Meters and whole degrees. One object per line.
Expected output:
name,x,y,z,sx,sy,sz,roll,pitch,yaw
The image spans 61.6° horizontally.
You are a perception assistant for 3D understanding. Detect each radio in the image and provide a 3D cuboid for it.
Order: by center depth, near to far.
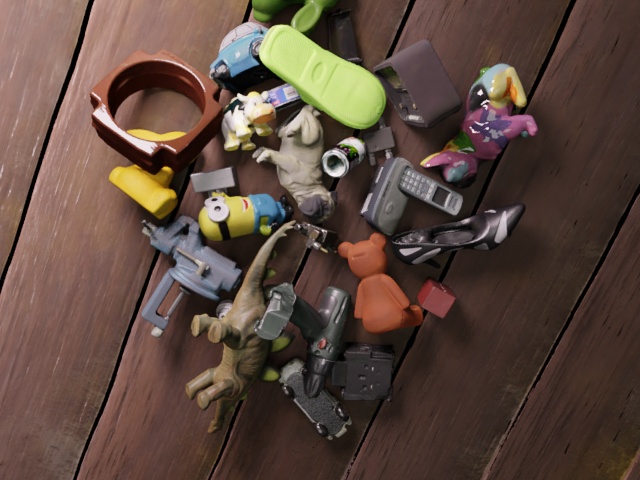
radio,0.168,-0.271,0.952,0.073,0.230,0.131,-32,103,7

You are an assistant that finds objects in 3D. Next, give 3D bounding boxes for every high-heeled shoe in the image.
high-heeled shoe,0.262,-0.025,1.047,0.145,0.086,0.249,33,120,-32

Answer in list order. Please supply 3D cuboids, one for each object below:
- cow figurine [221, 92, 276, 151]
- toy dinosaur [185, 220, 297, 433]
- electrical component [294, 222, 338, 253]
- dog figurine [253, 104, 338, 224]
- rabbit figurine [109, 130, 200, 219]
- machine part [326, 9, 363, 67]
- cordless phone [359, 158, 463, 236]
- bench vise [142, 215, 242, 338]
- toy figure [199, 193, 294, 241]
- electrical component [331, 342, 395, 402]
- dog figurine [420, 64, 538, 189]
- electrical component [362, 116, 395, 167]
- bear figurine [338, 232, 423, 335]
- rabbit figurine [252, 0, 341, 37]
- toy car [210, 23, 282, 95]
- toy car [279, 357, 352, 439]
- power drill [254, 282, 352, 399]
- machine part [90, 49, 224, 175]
cow figurine,-0.134,-0.234,1.003,0.068,0.167,0.098,-10,82,-32
toy dinosaur,-0.150,0.183,1.070,0.198,0.105,0.470,2,110,-42
electrical component,-0.002,-0.003,1.075,0.078,0.102,0.045,20,95,20
dog figurine,-0.013,-0.146,1.055,0.172,0.121,0.190,-44,111,13
rabbit figurine,-0.316,-0.147,1.059,0.162,0.122,0.173,41,85,3
machine part,0.040,-0.368,1.029,0.084,0.039,0.138,-2,107,7
cordless phone,0.183,-0.066,1.059,0.184,0.089,0.146,23,84,-11
bench vise,-0.287,0.077,1.077,0.223,0.129,0.240,32,88,-14
toy figure,-0.146,-0.044,1.056,0.180,0.082,0.089,-5,111,-24
electrical component,0.091,0.281,1.144,0.134,0.058,0.114,1,99,1
dog figurine,0.287,-0.207,1.024,0.219,0.108,0.191,-24,100,8
electrical component,0.115,-0.197,1.070,0.063,0.021,0.094,-13,101,4
bear figurine,0.118,0.090,1.091,0.120,0.132,0.196,-22,74,24
rabbit figurine,-0.037,-0.451,0.974,0.170,0.121,0.159,4,102,0
toy car,-0.132,-0.350,1.015,0.162,0.109,0.103,-18,77,16
toy car,-0.012,0.343,1.159,0.073,0.056,0.201,-39,99,1
power drill,-0.029,0.187,1.058,0.207,0.086,0.232,32,77,-38
machine part,-0.298,-0.235,0.993,0.201,0.087,0.201,34,66,3
